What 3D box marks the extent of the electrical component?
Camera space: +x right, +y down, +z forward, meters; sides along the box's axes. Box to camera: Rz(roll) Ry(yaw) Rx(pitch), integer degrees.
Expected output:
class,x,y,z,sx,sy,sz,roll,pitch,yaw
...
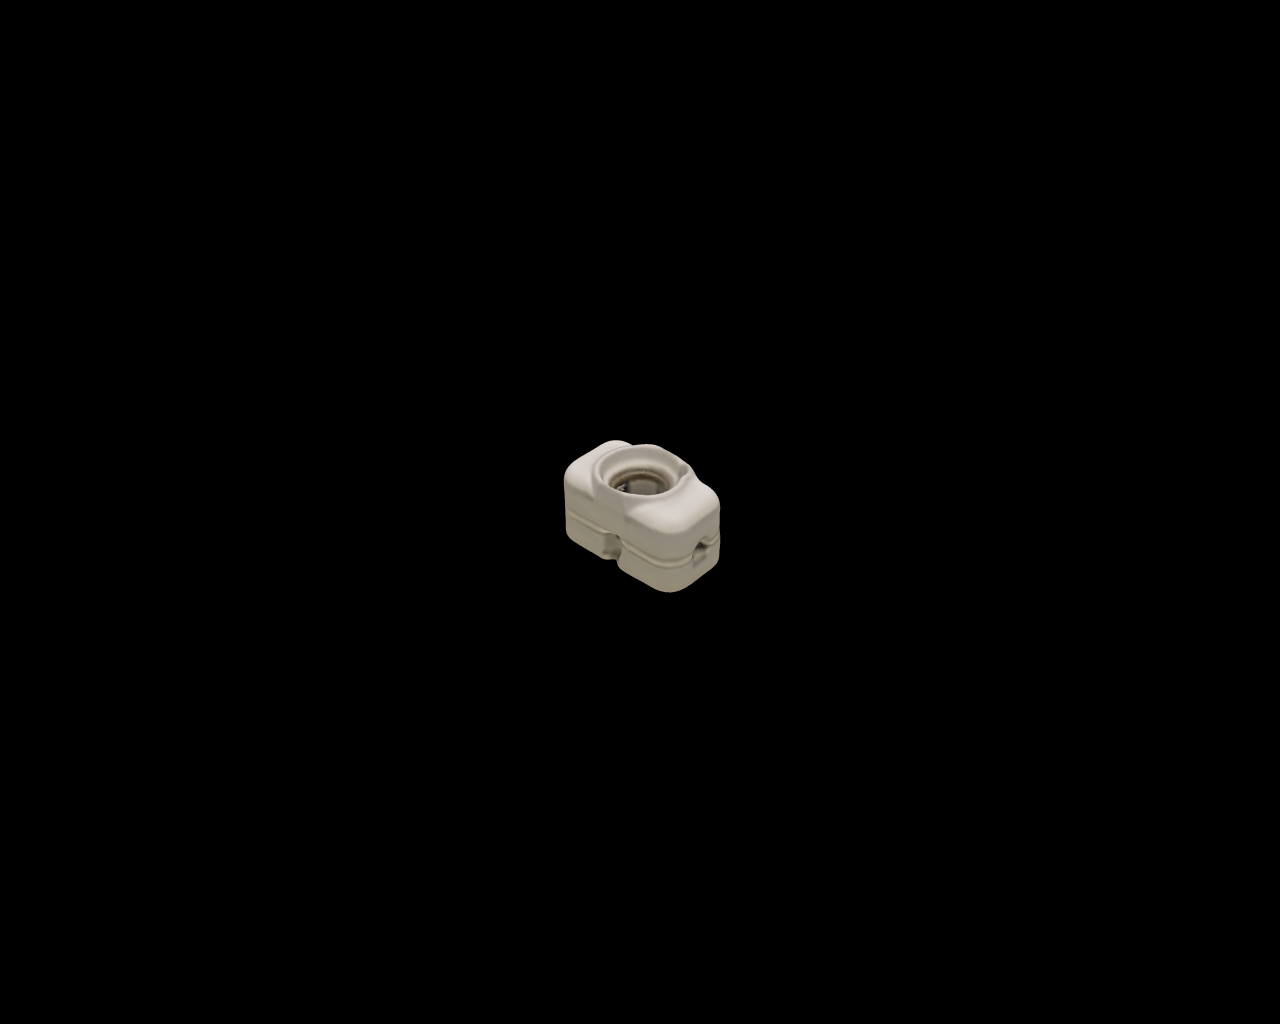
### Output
class,x,y,z,sx,sy,sz,roll,pitch,yaw
electrical component,0.001,-0.003,0.650,0.095,0.059,0.054,30,46,33
